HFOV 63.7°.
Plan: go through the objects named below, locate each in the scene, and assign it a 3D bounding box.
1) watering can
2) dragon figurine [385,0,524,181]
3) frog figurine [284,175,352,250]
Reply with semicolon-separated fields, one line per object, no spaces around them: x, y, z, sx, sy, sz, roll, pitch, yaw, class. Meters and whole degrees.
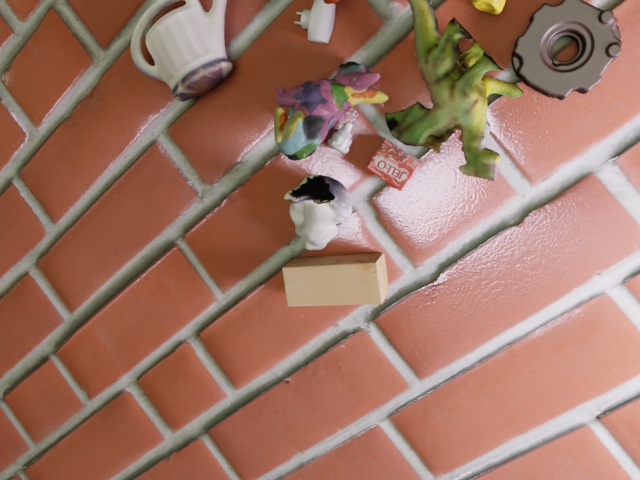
-0.259;-0.442;1.104;0.345;0.105;0.224;-26;92;21;watering can
0.217;-0.285;0.984;0.239;0.123;0.414;-46;75;28;dragon figurine
0.003;-0.056;1.103;0.137;0.126;0.156;-7;135;11;frog figurine
